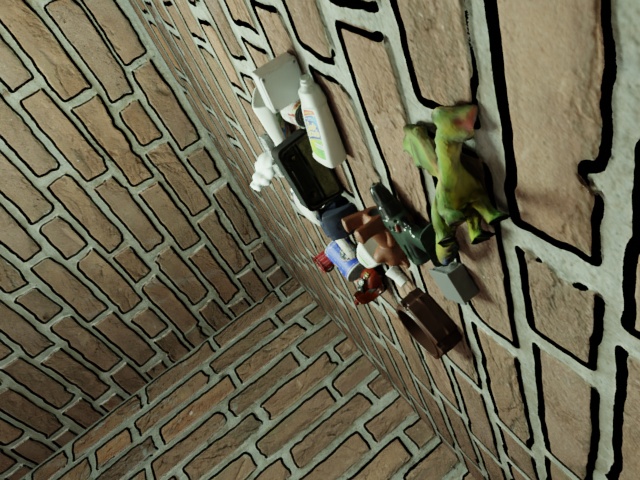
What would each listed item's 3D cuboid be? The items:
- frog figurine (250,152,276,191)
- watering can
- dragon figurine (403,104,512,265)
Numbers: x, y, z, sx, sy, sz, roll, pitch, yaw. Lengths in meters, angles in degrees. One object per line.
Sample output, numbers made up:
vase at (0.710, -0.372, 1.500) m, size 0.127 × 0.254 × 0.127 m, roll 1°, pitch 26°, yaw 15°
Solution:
frog figurine at (-0.219, -0.274, 2.026) m, size 0.139 × 0.160 × 0.120 m, roll 41°, pitch 162°, yaw 46°
watering can at (0.005, -0.090, 1.786) m, size 0.227 × 0.104 × 0.341 m, roll 41°, pitch 163°, yaw 54°
dragon figurine at (0.218, -0.105, 0.937) m, size 0.404 × 0.122 × 0.246 m, roll 95°, pitch 155°, yaw -71°
